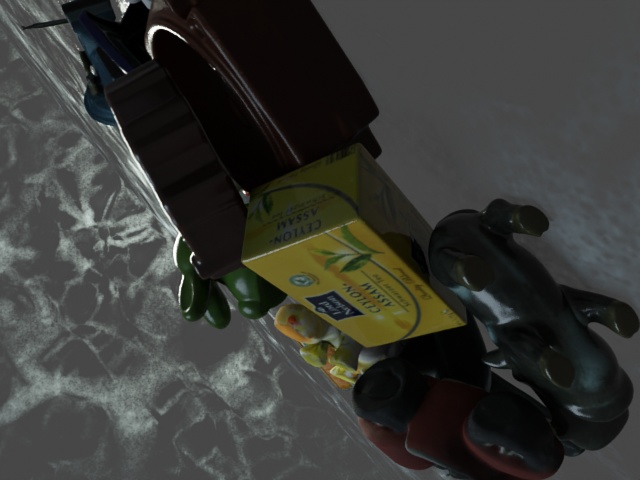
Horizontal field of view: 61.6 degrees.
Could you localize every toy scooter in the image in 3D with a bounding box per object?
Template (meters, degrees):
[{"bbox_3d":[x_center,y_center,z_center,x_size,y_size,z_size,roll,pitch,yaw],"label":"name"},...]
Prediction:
[{"bbox_3d":[0.114,0.163,0.424,0.184,0.075,0.135,-3,131,53],"label":"toy scooter"}]

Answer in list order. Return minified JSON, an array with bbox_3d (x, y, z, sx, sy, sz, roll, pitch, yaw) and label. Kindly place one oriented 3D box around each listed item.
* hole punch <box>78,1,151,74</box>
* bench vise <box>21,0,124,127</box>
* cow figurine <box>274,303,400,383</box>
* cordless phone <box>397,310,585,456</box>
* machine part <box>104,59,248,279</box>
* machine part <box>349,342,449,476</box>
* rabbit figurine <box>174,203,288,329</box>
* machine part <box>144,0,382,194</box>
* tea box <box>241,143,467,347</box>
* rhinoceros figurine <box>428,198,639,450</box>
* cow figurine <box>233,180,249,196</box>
[{"bbox_3d":[-0.197,-0.218,0.615,0.142,0.092,0.115,44,167,6],"label":"hole punch"},{"bbox_3d":[-0.315,-0.238,0.828,0.224,0.129,0.240,43,156,21],"label":"bench vise"},{"bbox_3d":[0.026,0.082,0.531,0.068,0.098,0.167,8,155,37],"label":"cow figurine"},{"bbox_3d":[0.167,0.140,0.503,0.184,0.089,0.146,31,157,20],"label":"cordless phone"},{"bbox_3d":[-0.109,-0.053,0.437,0.179,0.056,0.179,59,172,14],"label":"machine part"},{"bbox_3d":[0.104,0.176,0.611,0.243,0.079,0.079,41,162,21],"label":"machine part"},{"bbox_3d":[-0.120,0.037,0.703,0.170,0.159,0.121,10,167,30],"label":"rabbit figurine"},{"bbox_3d":[-0.056,-0.122,0.457,0.201,0.087,0.201,52,164,-15],"label":"machine part"},{"bbox_3d":[0.033,0.015,0.406,0.098,0.068,0.169,-21,140,29],"label":"tea box"},{"bbox_3d":[0.142,0.062,0.364,0.190,0.073,0.112,51,163,-3],"label":"rhinoceros figurine"},{"bbox_3d":[-0.130,-0.093,0.622,0.127,0.085,0.195,56,-163,-7],"label":"cow figurine"}]
